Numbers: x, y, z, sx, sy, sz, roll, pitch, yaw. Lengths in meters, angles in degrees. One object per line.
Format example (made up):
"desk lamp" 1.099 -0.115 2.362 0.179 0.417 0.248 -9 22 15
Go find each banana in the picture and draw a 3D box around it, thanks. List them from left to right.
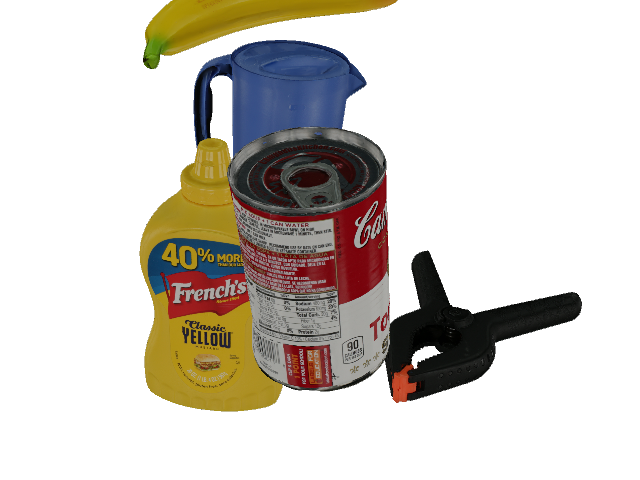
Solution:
"banana" -0.043 -0.160 0.746 0.197 0.070 0.037 -21 -36 -20

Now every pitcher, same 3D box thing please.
"pitcher" -0.051 -0.098 1.214 0.144 0.243 0.149 -21 38 -40

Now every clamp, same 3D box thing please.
"clamp" 0.109 0.072 0.926 0.165 0.036 0.209 20 34 33

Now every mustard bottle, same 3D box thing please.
"mustard bottle" -0.070 0.022 0.706 0.096 0.192 0.058 7 30 7

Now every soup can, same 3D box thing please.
"soup can" -0.003 0.010 0.481 0.068 0.102 0.068 -3 35 2
